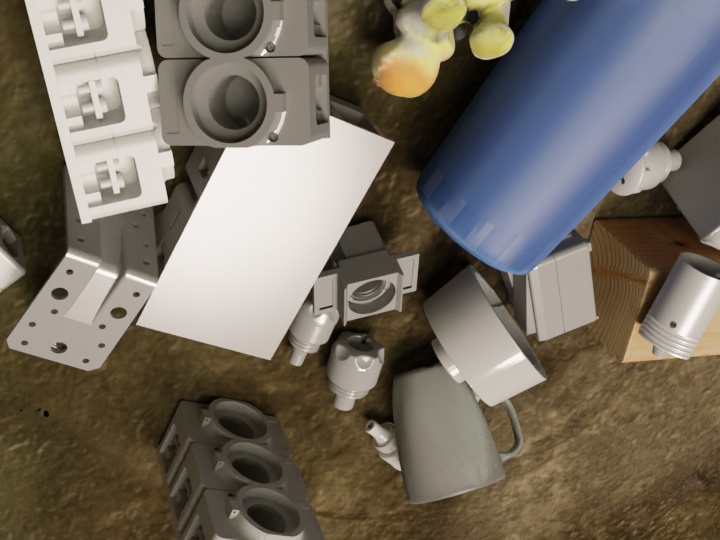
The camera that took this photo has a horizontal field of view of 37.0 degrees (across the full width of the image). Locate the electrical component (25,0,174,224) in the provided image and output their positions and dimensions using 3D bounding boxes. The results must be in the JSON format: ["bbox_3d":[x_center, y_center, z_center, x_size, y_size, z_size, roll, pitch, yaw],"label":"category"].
[{"bbox_3d":[-0.156,-0.118,0.643,0.062,0.089,0.150,-14,126,-13],"label":"electrical component"}]

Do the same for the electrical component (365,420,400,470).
[{"bbox_3d":[0.028,0.148,0.927,0.035,0.035,0.061,-44,124,9],"label":"electrical component"}]

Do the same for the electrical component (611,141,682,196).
[{"bbox_3d":[0.225,-0.084,0.848,0.062,0.048,0.048,-8,124,-28],"label":"electrical component"}]

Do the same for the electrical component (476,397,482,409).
[{"bbox_3d":[0.091,0.129,0.939,0.035,0.035,0.061,8,116,-26],"label":"electrical component"}]

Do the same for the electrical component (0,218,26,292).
[{"bbox_3d":[-0.270,-0.008,0.698,0.077,0.047,0.065,-36,127,3],"label":"electrical component"}]

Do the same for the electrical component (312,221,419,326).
[{"bbox_3d":[0.000,0.000,0.799,0.081,0.063,0.042,-13,141,-13],"label":"electrical component"}]

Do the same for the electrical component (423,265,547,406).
[{"bbox_3d":[0.092,0.057,0.850,0.060,0.108,0.108,-34,128,10],"label":"electrical component"}]

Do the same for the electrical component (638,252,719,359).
[{"bbox_3d":[0.245,0.032,0.817,0.043,0.043,0.081,10,117,-27],"label":"electrical component"}]

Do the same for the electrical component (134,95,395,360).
[{"bbox_3d":[-0.074,-0.040,0.746,0.105,0.060,0.186,18,113,-30],"label":"electrical component"}]

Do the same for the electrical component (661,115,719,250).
[{"bbox_3d":[0.297,-0.070,0.850,0.048,0.099,0.100,28,119,-37],"label":"electrical component"}]

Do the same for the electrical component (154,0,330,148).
[{"bbox_3d":[-0.068,-0.149,0.624,0.089,0.062,0.150,1,102,12],"label":"electrical component"}]

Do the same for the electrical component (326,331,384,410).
[{"bbox_3d":[-0.007,0.084,0.865,0.043,0.043,0.062,2,122,-23],"label":"electrical component"}]

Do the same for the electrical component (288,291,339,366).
[{"bbox_3d":[-0.040,0.047,0.834,0.035,0.035,0.061,10,120,-27],"label":"electrical component"}]

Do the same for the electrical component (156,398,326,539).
[{"bbox_3d":[-0.092,0.170,0.820,0.089,0.150,0.061,15,116,-29],"label":"electrical component"}]

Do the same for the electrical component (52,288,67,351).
[{"bbox_3d":[-0.206,0.038,0.743,0.035,0.061,0.035,-10,125,-15],"label":"electrical component"}]

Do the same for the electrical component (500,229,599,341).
[{"bbox_3d":[0.146,0.000,0.859,0.061,0.061,0.096,-21,127,-8],"label":"electrical component"}]
